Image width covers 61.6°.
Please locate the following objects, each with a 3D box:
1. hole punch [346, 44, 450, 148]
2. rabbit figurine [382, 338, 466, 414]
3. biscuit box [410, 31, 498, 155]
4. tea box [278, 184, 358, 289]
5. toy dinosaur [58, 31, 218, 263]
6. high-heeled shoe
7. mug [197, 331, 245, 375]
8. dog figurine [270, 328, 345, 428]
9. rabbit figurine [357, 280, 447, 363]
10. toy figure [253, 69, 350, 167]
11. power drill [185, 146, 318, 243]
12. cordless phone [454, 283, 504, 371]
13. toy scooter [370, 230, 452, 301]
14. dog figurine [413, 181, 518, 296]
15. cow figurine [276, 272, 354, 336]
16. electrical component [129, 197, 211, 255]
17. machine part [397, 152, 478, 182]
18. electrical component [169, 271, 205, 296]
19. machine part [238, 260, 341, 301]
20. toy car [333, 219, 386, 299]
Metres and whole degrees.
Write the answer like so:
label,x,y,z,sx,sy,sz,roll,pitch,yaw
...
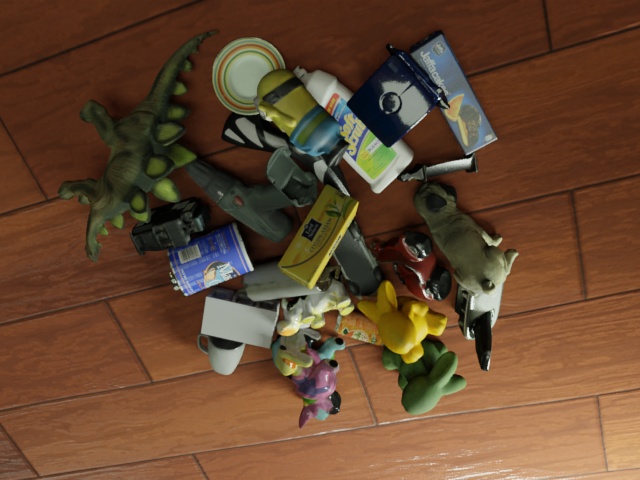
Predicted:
label,x,y,z,sx,sy,sz,roll,pitch,yaw
hole punch,0.120,-0.227,0.871,0.142,0.092,0.116,47,146,-3
rabbit figurine,0.218,0.291,1.110,0.159,0.170,0.121,-18,114,17
biscuit box,0.222,-0.244,0.896,0.063,0.059,0.202,-28,110,20
tea box,-0.002,-0.003,0.955,0.068,0.098,0.169,31,83,5
toy dinosaur,-0.323,-0.166,0.959,0.199,0.105,0.471,25,101,10
high-heeled shoe,-0.063,-0.143,0.973,0.145,0.086,0.248,-32,102,20
mug,-0.222,0.247,1.198,0.110,0.081,0.107,12,125,3
dog figurine,-0.033,0.312,1.193,0.192,0.108,0.219,16,121,-2
rabbit figurine,0.155,0.155,1.026,0.122,0.173,0.162,-41,83,18
toy figure,-0.028,-0.200,0.879,0.180,0.082,0.089,39,82,3
power drill,-0.118,-0.092,0.973,0.232,0.086,0.207,43,139,-21
cordless phone,0.307,0.144,1.016,0.089,0.184,0.146,5,118,10
toy scooter,0.170,0.046,1.038,0.135,0.075,0.183,7,142,40
dog figurine,0.243,-0.004,0.960,0.190,0.172,0.121,41,104,-21
cow figurine,-0.020,0.127,1.093,0.167,0.098,0.068,-25,149,9
electrical component,-0.284,-0.030,1.042,0.134,0.115,0.058,-12,117,15
machine part,0.208,-0.126,0.957,0.139,0.084,0.039,-11,90,4
electrical component,-0.268,0.078,1.134,0.102,0.045,0.078,-21,111,17
machine part,-0.065,0.075,1.066,0.243,0.079,0.079,-12,116,31
toy car,0.066,0.032,1.062,0.073,0.056,0.201,-25,113,11
